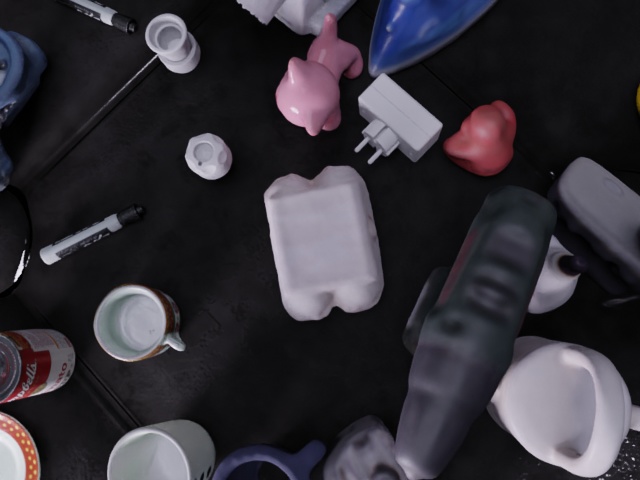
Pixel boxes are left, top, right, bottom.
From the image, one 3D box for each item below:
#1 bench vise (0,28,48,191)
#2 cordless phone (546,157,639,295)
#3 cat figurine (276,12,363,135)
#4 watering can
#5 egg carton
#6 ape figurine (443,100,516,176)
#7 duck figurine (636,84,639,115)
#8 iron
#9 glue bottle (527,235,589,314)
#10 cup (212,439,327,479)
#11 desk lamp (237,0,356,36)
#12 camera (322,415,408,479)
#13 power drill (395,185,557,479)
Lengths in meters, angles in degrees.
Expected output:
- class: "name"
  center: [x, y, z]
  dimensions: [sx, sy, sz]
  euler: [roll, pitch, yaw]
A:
- class: "bench vise"
  center: [-0.362, -0.135, 0.551]
  dimensions: [0.121, 0.220, 0.207]
  euler: [4, 83, 6]
- class: "cordless phone"
  center: [0.280, -0.020, 0.496]
  dimensions: [0.147, 0.185, 0.094]
  euler: [41, 88, 9]
- class: "cat figurine"
  center: [-0.004, -0.162, 0.574]
  dimensions: [0.067, 0.118, 0.128]
  euler: [18, 85, 7]
- class: "watering can"
  center: [0.194, 0.137, 0.480]
  dimensions: [0.172, 0.194, 0.101]
  euler: [-11, 82, 4]
- class: "egg carton"
  center: [0.005, 0.002, 0.577]
  dimensions: [0.107, 0.069, 0.150]
  euler: [-12, 82, 4]
- class: "ape figurine"
  center: [0.161, -0.105, 0.565]
  dimensions: [0.078, 0.092, 0.076]
  euler: [-18, 81, 3]
- class: "duck figurine"
  center: [0.365, -0.136, 0.553]
  dimensions: [0.077, 0.086, 0.104]
  euler: [-34, 81, 0]
- class: "iron"
  center: [0.130, -0.287, 0.565]
  dimensions: [0.118, 0.141, 0.258]
  euler: [37, 87, 9]
- class: "glue bottle"
  center: [0.199, 0.026, 0.504]
  dimensions: [0.037, 0.173, 0.078]
  euler: [-28, 81, 2]
- class: "cup"
  center: [-0.039, 0.222, 0.540]
  dimensions: [0.118, 0.095, 0.091]
  euler: [-41, 81, -1]
- class: "desk lamp"
  center: [-0.033, -0.287, 0.543]
  dimensions: [0.118, 0.213, 0.203]
  euler: [43, 88, 9]
- class: "camera"
  center: [0.035, 0.259, 0.526]
  dimensions: [0.137, 0.101, 0.143]
  euler: [-32, 81, 1]
- class: "power drill"
  center: [0.121, 0.072, 0.487]
  dimensions: [0.075, 0.208, 0.230]
  euler: [24, 86, 8]
